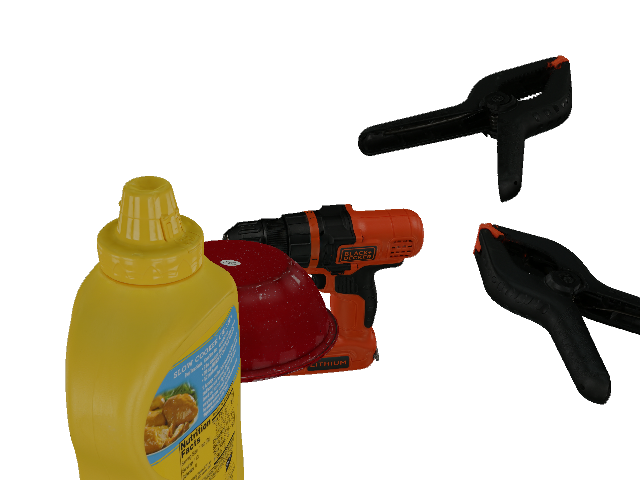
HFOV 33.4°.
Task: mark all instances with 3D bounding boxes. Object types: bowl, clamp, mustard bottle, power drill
[{"bbox_3d":[-0.066,0.041,0.766,0.162,0.055,0.162,1,21,-1],"label":"bowl"},{"bbox_3d":[0.183,0.041,0.759,0.120,0.039,0.172,-9,43,-33],"label":"clamp"},{"bbox_3d":[-0.067,0.064,0.444,0.058,0.192,0.096,13,30,21],"label":"mustard bottle"},{"bbox_3d":[-0.004,0.048,1.005,0.184,0.188,0.057,-3,45,-12],"label":"power drill"},{"bbox_3d":[0.160,-0.103,0.928,0.209,0.036,0.165,-30,39,-26],"label":"clamp"}]
